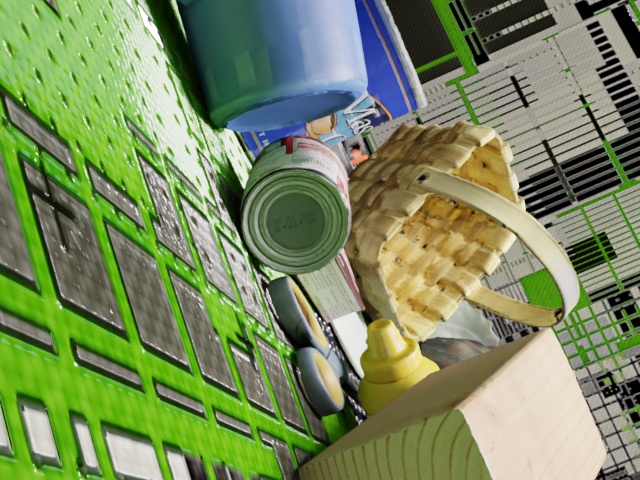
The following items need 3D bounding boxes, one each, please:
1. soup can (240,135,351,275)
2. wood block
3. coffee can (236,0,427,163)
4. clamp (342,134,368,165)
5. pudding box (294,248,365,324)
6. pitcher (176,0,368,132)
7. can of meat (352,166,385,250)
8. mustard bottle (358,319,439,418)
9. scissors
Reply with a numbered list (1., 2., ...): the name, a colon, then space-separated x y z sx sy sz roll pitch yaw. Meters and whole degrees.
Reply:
1. soup can: -0.014 -0.024 0.675 0.102 0.068 0.068 -91 157 -74
2. wood block: 0.083 0.121 0.578 0.205 0.091 0.090 -15 81 -66
3. coffee can: -0.001 -0.123 0.832 0.102 0.140 0.103 -24 90 -84
4. clamp: -0.010 -0.173 1.096 0.210 0.036 0.165 59 -21 18
5. pudding box: -0.005 0.001 0.806 0.113 0.039 0.090 57 11 -61
6. pitcher: -0.054 -0.199 0.699 0.145 0.149 0.243 48 29 -85
7. can of meat: 0.039 -0.021 1.228 0.102 0.057 0.084 59 11 -53
8. mustard bottle: 0.068 0.141 0.734 0.096 0.058 0.191 -83 156 -68
9. scissors: 0.011 0.097 0.694 0.201 0.016 0.096 60 10 -48
